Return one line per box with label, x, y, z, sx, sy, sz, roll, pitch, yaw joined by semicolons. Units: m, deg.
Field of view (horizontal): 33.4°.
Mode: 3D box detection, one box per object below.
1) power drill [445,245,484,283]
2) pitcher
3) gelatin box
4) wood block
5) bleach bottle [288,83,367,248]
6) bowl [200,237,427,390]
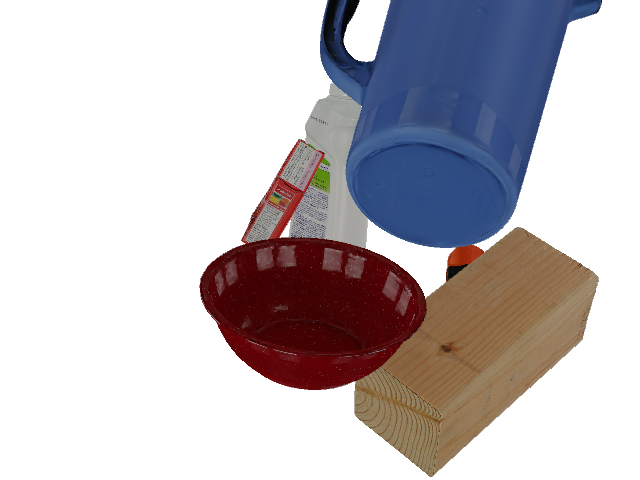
power drill;0.156;0.118;1.164;0.057;0.188;0.184;7;24;6
pitcher;0.086;-0.119;0.724;0.149;0.242;0.145;-21;-53;40
gelatin box;-0.033;-0.040;0.939;0.030;0.073;0.089;30;31;-5
wood block;0.132;0.088;0.904;0.205;0.090;0.091;-34;54;-30
bleach bottle;0.016;-0.053;1.182;0.067;0.251;0.103;-7;22;-39
bowl;-0.007;0.059;0.767;0.162;0.055;0.162;4;28;-2
